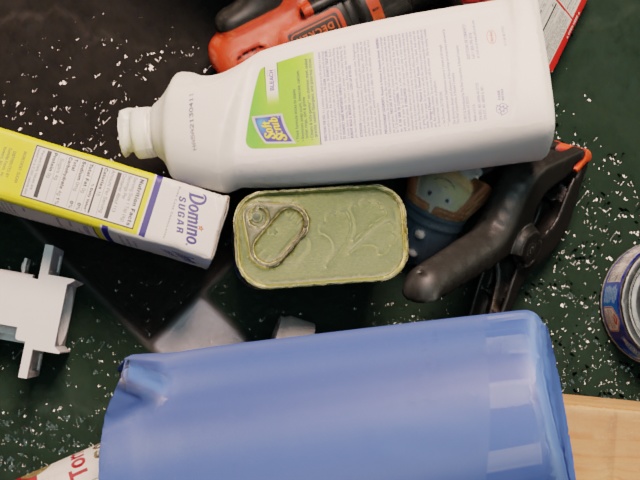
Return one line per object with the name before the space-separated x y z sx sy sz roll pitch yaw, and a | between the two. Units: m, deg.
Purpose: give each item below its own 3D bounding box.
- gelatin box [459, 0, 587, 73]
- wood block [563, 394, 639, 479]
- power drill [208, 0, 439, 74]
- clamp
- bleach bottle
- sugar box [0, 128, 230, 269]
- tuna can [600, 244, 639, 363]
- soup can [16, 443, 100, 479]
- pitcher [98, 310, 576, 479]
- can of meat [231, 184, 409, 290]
gelatin box | 0.135 -0.163 0.694 0.089 0.030 0.073 33 80 -43
wood block | 0.215 0.149 0.671 0.206 0.090 0.091 7 85 -7
power drill | -0.010 -0.200 0.650 0.184 0.057 0.187 -28 116 -3
clamp | 0.113 0.000 0.669 0.039 0.120 0.171 22 77 32
bleach bottle | 0.006 -0.084 0.634 0.251 0.068 0.102 -6 72 4
sugar box | -0.144 -0.028 0.639 0.176 0.093 0.048 14 84 -7
tuna can | 0.233 0.042 0.710 0.086 0.034 0.086 0 86 -8
soup can | -0.156 0.168 0.634 0.102 0.068 0.068 -23 89 -9
pitcher | 0.014 0.118 0.596 0.243 0.149 0.145 -11 83 14
can of meat | -0.004 0.001 0.658 0.102 0.084 0.057 -4 86 -8
